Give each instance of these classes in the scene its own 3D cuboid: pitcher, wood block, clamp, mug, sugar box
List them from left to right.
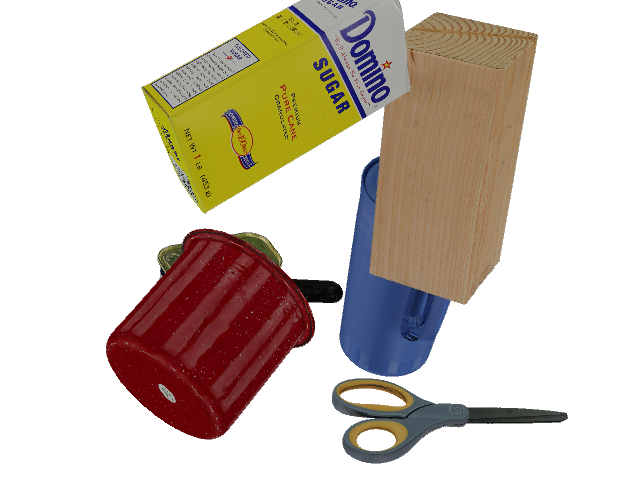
[{"bbox_3d":[-0.070,0.057,0.599,0.081,0.093,0.117,-51,17,-30],"label":"mug"},{"bbox_3d":[-0.101,0.064,1.206,0.210,0.036,0.164,15,29,23],"label":"clamp"},{"bbox_3d":[-0.023,-0.101,0.711,0.176,0.093,0.048,-30,52,-13],"label":"sugar box"},{"bbox_3d":[0.093,0.039,1.170,0.145,0.243,0.149,26,40,19],"label":"pitcher"},{"bbox_3d":[0.105,-0.066,0.864,0.091,0.206,0.090,18,34,23],"label":"wood block"}]

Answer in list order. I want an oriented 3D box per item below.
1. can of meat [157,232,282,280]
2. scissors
[{"bbox_3d":[-0.089,0.048,0.908,0.101,0.084,0.057,-11,40,-28],"label":"can of meat"},{"bbox_3d":[0.105,0.160,0.900,0.202,0.016,0.096,11,40,9],"label":"scissors"}]
